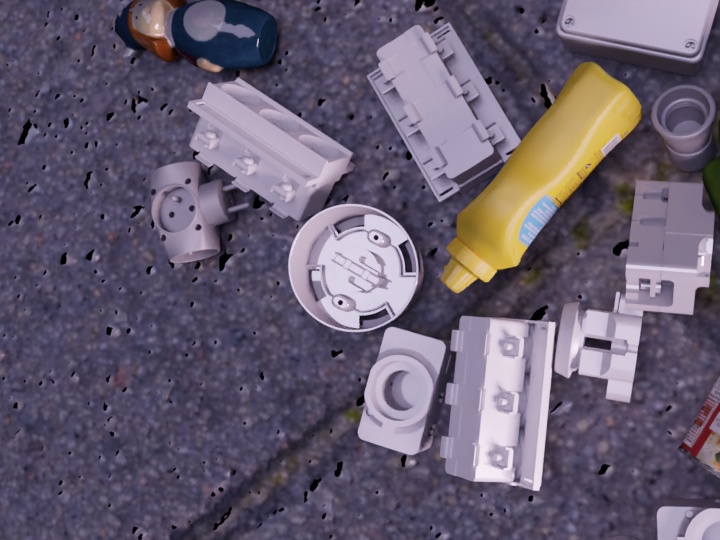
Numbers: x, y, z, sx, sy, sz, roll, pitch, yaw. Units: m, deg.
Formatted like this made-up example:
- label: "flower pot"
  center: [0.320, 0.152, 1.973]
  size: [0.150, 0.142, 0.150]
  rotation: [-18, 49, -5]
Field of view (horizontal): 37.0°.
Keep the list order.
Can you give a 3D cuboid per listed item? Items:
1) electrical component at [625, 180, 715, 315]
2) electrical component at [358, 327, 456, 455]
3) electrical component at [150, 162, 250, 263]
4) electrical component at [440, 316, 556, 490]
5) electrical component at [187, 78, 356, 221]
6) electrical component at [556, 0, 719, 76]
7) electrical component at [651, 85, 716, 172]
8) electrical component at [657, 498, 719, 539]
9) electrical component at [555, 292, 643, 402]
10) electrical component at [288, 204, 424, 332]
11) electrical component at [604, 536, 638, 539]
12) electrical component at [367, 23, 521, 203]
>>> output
- label: "electrical component"
  center: [0.223, -0.017, 0.773]
  size: [0.056, 0.050, 0.089]
  rotation: [5, 50, 17]
- label: "electrical component"
  center: [0.037, 0.093, 0.836]
  size: [0.050, 0.056, 0.089]
  rotation: [15, 90, 17]
- label: "electrical component"
  center: [-0.130, -0.053, 0.902]
  size: [0.079, 0.044, 0.077]
  rotation: [-16, 81, 14]
- label: "electrical component"
  center: [0.103, 0.096, 0.805]
  size: [0.063, 0.079, 0.121]
  rotation: [7, 87, -28]
- label: "electrical component"
  center: [-0.076, -0.098, 0.879]
  size: [0.121, 0.079, 0.063]
  rotation: [35, 117, 16]
- label: "electrical component"
  center: [0.215, -0.212, 0.807]
  size: [0.109, 0.056, 0.108]
  rotation: [16, 90, 17]
- label: "electrical component"
  center: [0.240, -0.100, 0.787]
  size: [0.044, 0.065, 0.044]
  rotation: [-9, 65, 19]
- label: "electrical component"
  center: [0.258, 0.191, 0.764]
  size: [0.089, 0.056, 0.050]
  rotation: [-2, 85, 16]
- label: "electrical component"
  center: [0.177, 0.054, 0.798]
  size: [0.057, 0.058, 0.078]
  rotation: [8, 88, 14]
- label: "electrical component"
  center: [0.000, 0.000, 0.850]
  size: [0.099, 0.064, 0.099]
  rotation: [-1, 85, 16]
- label: "electrical component"
  center: [0.191, 0.226, 0.785]
  size: [0.055, 0.047, 0.055]
  rotation: [-1, 85, 16]
- label: "electrical component"
  center: [0.064, -0.126, 0.841]
  size: [0.079, 0.063, 0.121]
  rotation: [-31, 78, 12]
